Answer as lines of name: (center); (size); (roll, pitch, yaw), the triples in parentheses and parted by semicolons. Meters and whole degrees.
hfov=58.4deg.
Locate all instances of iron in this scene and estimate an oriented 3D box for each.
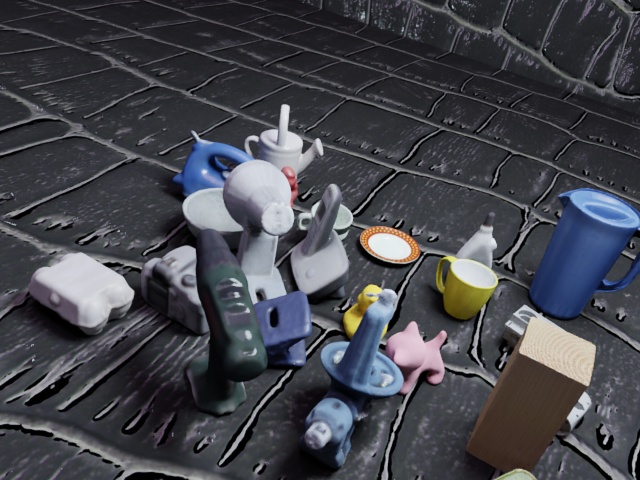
iron: (-0.176, -0.134, 1.214); (0.258, 0.141, 0.119); (20, 35, 10)

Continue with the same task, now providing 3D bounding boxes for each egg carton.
egg carton: (-0.376, 0.082, 0.900); (0.150, 0.069, 0.107); (25, 36, 18)

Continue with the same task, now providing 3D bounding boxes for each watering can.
watering can: (-0.083, -0.216, 1.318); (0.173, 0.194, 0.100); (-3, 37, -22)

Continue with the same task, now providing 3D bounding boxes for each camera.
camera: (-0.205, 0.062, 0.957); (0.142, 0.101, 0.137); (28, 37, 21)

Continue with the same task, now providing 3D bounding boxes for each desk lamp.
desk lamp: (-0.100, -0.008, 0.992); (0.118, 0.213, 0.202); (-2, 37, -20)

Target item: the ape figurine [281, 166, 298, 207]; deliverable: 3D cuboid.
ape figurine: (-0.077, -0.120, 1.271); (0.076, 0.092, 0.078); (36, 40, 30)

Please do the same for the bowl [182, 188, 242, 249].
bowl: (-0.186, -0.031, 1.122); (0.167, 0.075, 0.167); (9, 34, -6)

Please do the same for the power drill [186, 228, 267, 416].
power drill: (-0.138, 0.126, 0.791); (0.076, 0.208, 0.229); (-6, 38, -25)

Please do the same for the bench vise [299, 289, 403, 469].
bench vise: (0.055, 0.184, 0.759); (0.121, 0.220, 0.207); (14, 34, 2)

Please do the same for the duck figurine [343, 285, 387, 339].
duck figurine: (0.084, 0.122, 0.980); (0.077, 0.086, 0.104); (14, 34, 2)

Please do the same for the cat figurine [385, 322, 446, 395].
cat figurine: (0.147, 0.176, 0.893); (0.128, 0.118, 0.067); (-11, 41, -31)

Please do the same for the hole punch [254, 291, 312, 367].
hole punch: (-0.067, 0.139, 0.901); (0.101, 0.091, 0.108); (4, 35, -13)

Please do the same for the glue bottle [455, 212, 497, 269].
glue bottle: (0.310, 0.020, 1.123); (0.078, 0.173, 0.037); (8, 34, -7)

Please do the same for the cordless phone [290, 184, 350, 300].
cordless phone: (0.010, 0.004, 1.037); (0.094, 0.185, 0.147); (0, 36, -18)
